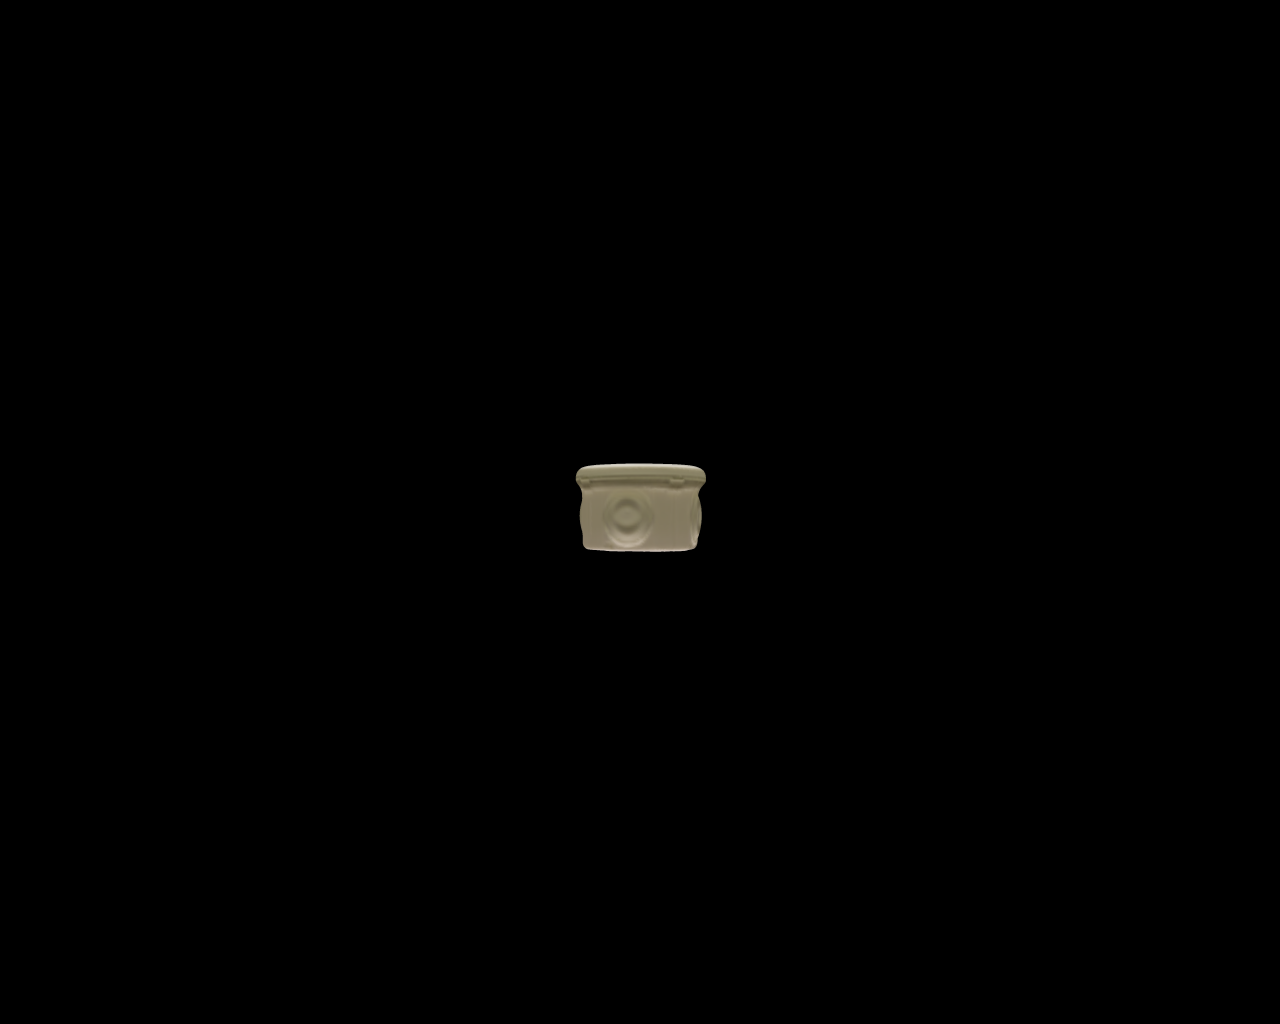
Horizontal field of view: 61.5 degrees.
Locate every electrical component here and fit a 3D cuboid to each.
[{"bbox_3d":[0.001,-0.003,0.650,0.080,0.051,0.080,0,0,0],"label":"electrical component"}]
